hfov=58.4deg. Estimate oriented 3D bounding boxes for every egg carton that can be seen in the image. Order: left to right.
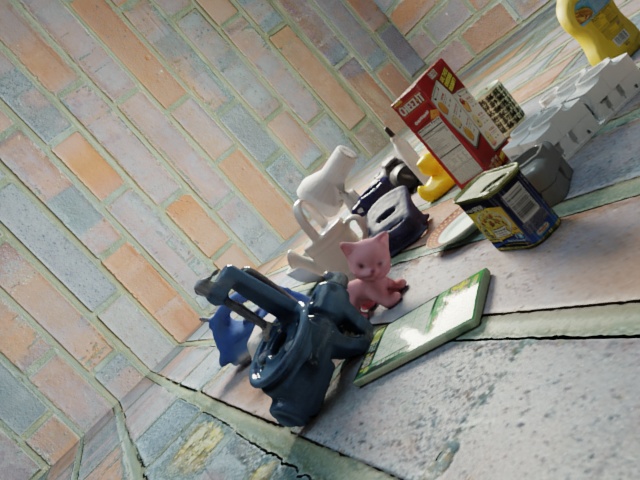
[{"bbox_3d":[-0.077,0.176,1.071,0.107,0.069,0.150,-41,7,9],"label":"egg carton"}]

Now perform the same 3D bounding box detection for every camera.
[{"bbox_3d":[0.197,-0.160,1.490,0.143,0.101,0.137,-42,7,2],"label":"camera"}]

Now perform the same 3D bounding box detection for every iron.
[{"bbox_3d":[-0.140,0.158,1.238,0.258,0.141,0.119,-40,7,20],"label":"iron"}]

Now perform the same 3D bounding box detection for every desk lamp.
[{"bbox_3d":[0.075,-0.119,1.444,0.203,0.213,0.118,-39,8,27],"label":"desk lamp"}]

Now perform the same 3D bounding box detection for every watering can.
[{"bbox_3d":[0.010,0.005,1.120,0.173,0.194,0.101,-42,7,3],"label":"watering can"}]

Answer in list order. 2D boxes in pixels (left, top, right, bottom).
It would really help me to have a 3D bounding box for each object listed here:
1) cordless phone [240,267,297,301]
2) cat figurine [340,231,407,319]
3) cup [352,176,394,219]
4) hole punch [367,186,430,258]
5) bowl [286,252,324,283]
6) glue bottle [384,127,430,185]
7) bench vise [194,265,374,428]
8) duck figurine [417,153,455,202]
[{"bbox_3d":[-0.063,0.110,0.916,0.094,0.185,0.147,-45,8,-23],"label":"cordless phone"},{"bbox_3d":[0.065,0.049,0.852,0.127,0.118,0.067,-38,8,34],"label":"cat figurine"},{"bbox_3d":[0.138,-0.074,1.311,0.118,0.095,0.091,-44,7,-13],"label":"cup"},{"bbox_3d":[0.140,-0.035,1.068,0.108,0.091,0.101,-38,8,30],"label":"hole punch"},{"bbox_3d":[0.001,0.051,1.386,0.167,0.075,0.167,-41,7,7],"label":"bowl"},{"bbox_3d":[0.212,-0.204,1.366,0.037,0.173,0.078,-40,7,14],"label":"glue bottle"},{"bbox_3d":[-0.050,0.101,0.746,0.121,0.220,0.208,-37,8,34],"label":"bench vise"},{"bbox_3d":[0.236,-0.138,1.190,0.104,0.086,0.077,-43,7,-4],"label":"duck figurine"}]
